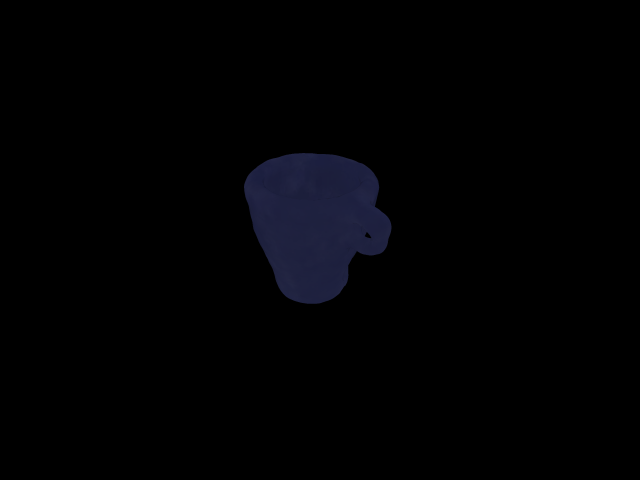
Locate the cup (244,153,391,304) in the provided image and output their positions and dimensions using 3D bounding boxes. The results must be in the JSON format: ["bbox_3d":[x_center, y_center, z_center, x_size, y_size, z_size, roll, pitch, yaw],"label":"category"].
[{"bbox_3d":[0.004,0.001,0.400,0.092,0.095,0.117,-24,38,-34],"label":"cup"}]
